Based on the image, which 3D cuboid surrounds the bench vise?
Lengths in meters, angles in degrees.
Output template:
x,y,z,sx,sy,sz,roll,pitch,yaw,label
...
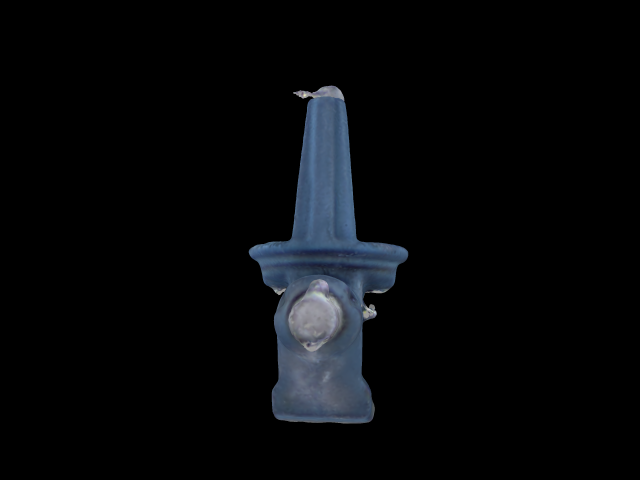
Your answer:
x,y,z,sx,sy,sz,roll,pitch,yaw,label
0.015,0.001,0.403,0.122,0.220,0.207,-3,11,-14,bench vise
